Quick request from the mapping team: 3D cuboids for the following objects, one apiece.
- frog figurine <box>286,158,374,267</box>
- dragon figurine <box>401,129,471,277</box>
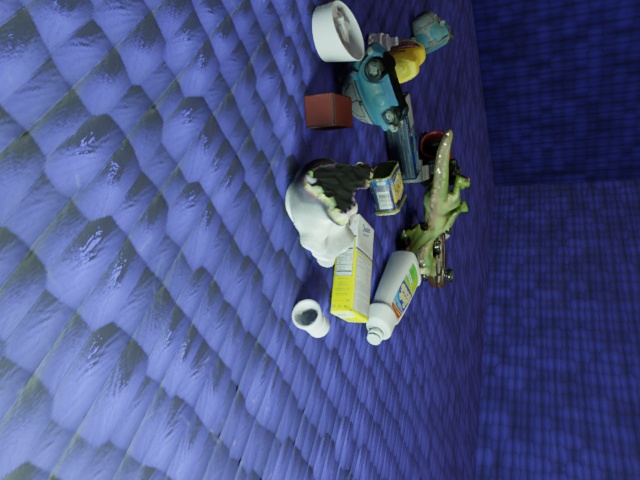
[{"bbox_3d":[0.002,-0.038,0.763,0.156,0.122,0.141,117,-18,-54],"label":"frog figurine"},{"bbox_3d":[0.277,-0.057,1.302,0.247,0.123,0.401,-53,145,-29],"label":"dragon figurine"}]
